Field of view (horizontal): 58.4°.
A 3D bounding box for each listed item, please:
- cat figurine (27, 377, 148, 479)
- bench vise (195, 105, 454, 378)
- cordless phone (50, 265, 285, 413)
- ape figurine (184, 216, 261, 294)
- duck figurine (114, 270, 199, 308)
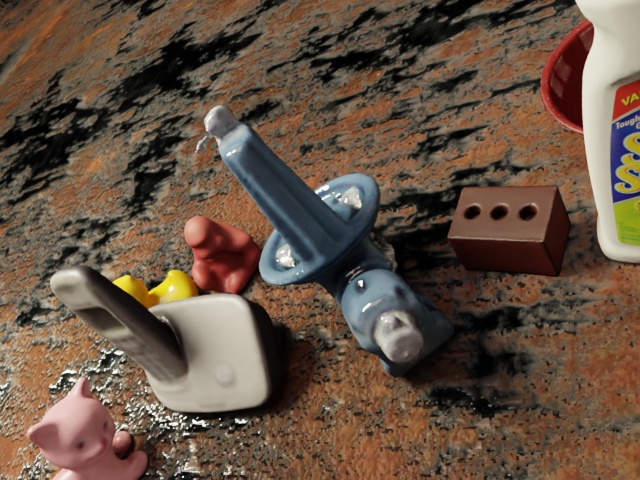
[{"bbox_3d":[-0.229,0.200,0.527,0.067,0.118,0.128,23,73,45],"label":"cat figurine"},{"bbox_3d":[0.011,-0.008,0.432,0.206,0.220,0.121,28,76,46],"label":"bench vise"},{"bbox_3d":[-0.130,0.078,0.498,0.147,0.186,0.094,-15,50,29],"label":"cordless phone"},{"bbox_3d":[-0.109,0.010,0.606,0.077,0.092,0.076,-24,46,20],"label":"ape figurine"},{"bbox_3d":[-0.192,0.069,0.627,0.104,0.086,0.077,-50,42,-7],"label":"duck figurine"}]
